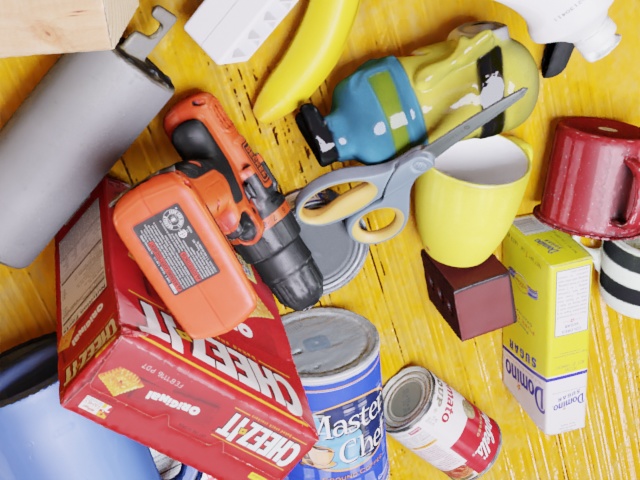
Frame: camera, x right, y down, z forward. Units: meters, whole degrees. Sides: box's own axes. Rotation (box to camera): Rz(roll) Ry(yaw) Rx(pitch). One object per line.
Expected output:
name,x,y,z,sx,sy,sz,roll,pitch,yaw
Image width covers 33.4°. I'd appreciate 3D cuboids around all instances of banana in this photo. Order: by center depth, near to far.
banana,-0.004,-0.176,0.770,0.069,0.037,0.198,12,112,8

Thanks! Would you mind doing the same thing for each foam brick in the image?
foam brick,0.124,0.038,0.897,0.051,0.078,0.053,-19,119,-8

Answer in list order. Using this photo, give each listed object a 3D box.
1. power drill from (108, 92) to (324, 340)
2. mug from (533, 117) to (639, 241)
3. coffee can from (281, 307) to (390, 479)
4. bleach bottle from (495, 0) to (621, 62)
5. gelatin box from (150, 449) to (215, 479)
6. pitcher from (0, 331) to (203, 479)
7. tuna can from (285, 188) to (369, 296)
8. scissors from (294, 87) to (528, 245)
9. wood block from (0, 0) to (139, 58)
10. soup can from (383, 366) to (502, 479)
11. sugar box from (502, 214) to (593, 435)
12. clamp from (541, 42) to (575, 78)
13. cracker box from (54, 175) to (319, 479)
power drill,-0.063,-0.003,0.731,0.057,0.187,0.184,-30,102,15
mug,0.231,-0.049,0.868,0.093,0.117,0.081,1,111,-14
coffee can,0.004,0.142,0.895,0.102,0.103,0.140,-13,119,-12
bleach bottle,0.111,-0.216,0.724,0.103,0.068,0.250,-36,110,27
gelatin box,-0.112,0.165,0.890,0.073,0.030,0.089,-26,96,-13
pitcher,-0.170,0.193,0.815,0.149,0.144,0.243,-11,109,30
tuna can,-0.006,0.001,0.859,0.086,0.034,0.086,-8,118,-15
scissors,0.076,-0.046,0.784,0.202,0.016,0.096,-21,140,24
wood block,-0.223,-0.162,0.635,0.206,0.091,0.090,-4,119,4
soup can,0.107,0.166,0.963,0.068,0.068,0.102,-46,120,8
sugar box,0.194,0.074,0.930,0.048,0.093,0.176,-10,118,-13
clamp,0.198,-0.215,0.781,0.210,0.036,0.164,-31,129,26
cracker box,-0.099,0.060,0.752,0.164,0.214,0.072,32,108,-29
